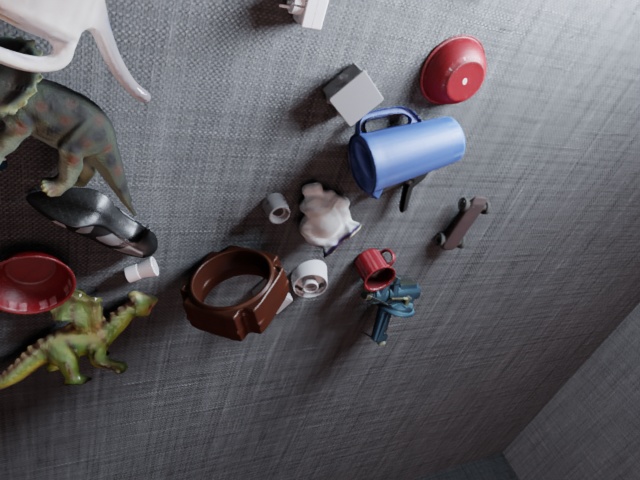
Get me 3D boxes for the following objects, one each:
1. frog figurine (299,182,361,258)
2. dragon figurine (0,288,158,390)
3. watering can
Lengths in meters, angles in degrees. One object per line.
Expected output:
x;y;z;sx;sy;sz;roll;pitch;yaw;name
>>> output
0.004;-0.060;1.198;0.136;0.124;0.158;-35;101;18;frog figurine
-0.564;0.201;1.137;0.412;0.124;0.238;-11;116;-23;dragon figurine
-0.350;-0.329;0.703;0.346;0.105;0.223;11;102;-57;watering can
